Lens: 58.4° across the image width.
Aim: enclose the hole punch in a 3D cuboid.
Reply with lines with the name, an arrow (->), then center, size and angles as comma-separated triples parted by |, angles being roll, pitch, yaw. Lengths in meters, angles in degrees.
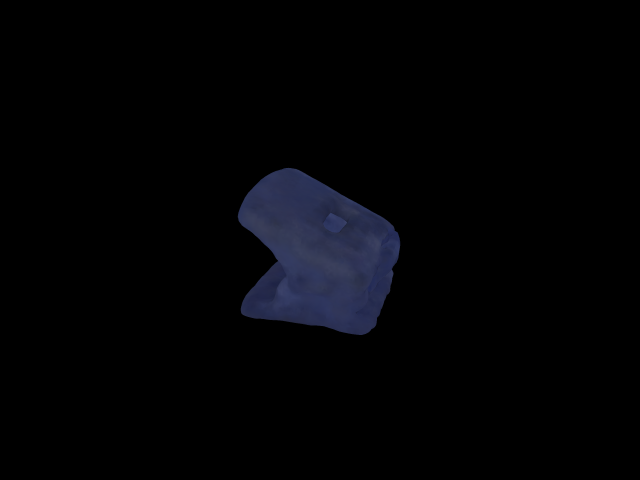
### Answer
hole punch -> 0.004, 0.001, 0.400 | 0.101, 0.091, 0.109 | 6, 24, 14
